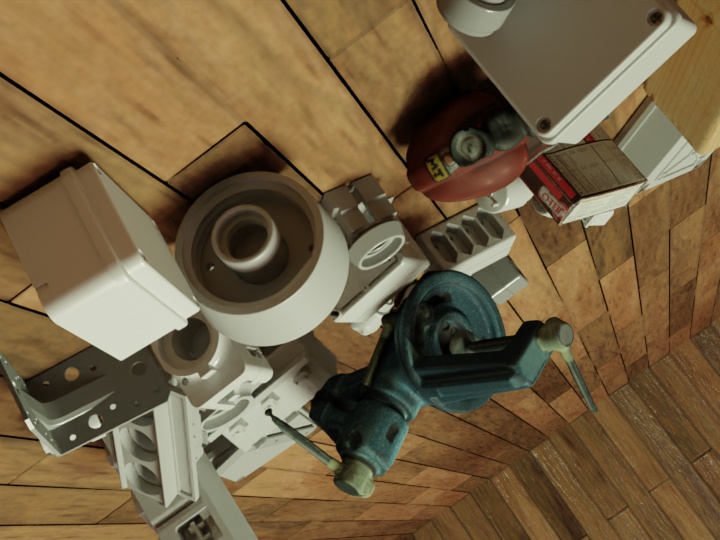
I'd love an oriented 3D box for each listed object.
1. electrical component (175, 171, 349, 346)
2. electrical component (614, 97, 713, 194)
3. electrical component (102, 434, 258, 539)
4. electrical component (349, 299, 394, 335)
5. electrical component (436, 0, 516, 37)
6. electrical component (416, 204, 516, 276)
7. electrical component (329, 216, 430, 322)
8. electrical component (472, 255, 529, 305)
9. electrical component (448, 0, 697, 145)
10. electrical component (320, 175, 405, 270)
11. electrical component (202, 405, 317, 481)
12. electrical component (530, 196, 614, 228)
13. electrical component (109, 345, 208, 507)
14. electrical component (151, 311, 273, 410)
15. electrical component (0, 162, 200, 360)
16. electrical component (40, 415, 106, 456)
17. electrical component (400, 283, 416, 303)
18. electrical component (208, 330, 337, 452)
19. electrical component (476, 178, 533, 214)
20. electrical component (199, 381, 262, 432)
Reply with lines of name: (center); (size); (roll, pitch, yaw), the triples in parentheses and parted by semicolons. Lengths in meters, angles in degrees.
electrical component: (-0.066, -0.012, 0.689); (0.108, 0.108, 0.060); (-34, 155, -1)
electrical component: (0.318, -0.140, 1.073); (0.109, 0.056, 0.108); (-22, 157, -31)
electrical component: (-0.162, 0.197, 0.954); (0.062, 0.150, 0.089); (-35, 161, -2)
electrical component: (0.016, 0.032, 1.025); (0.061, 0.035, 0.035); (-48, 157, 27)
electrical component: (0.074, -0.170, 0.628); (0.045, 0.045, 0.055); (-20, 156, -36)
electrical component: (0.095, -0.015, 1.021); (0.083, 0.047, 0.075); (-27, 158, -19)
electrical component: (0.000, 0.000, 0.883); (0.096, 0.061, 0.061); (-42, 159, 20)
electrical component: (0.117, 0.007, 1.082); (0.077, 0.065, 0.047); (-38, 160, 9)
electrical component: (0.129, -0.151, 0.666); (0.109, 0.108, 0.056); (-45, 161, 26)
electrical component: (0.002, -0.034, 0.815); (0.066, 0.055, 0.048); (-24, 158, -26)
electrical component: (-0.110, 0.157, 1.083); (0.109, 0.056, 0.108); (-34, 161, -1)
electrical component: (0.195, -0.078, 1.004); (0.057, 0.078, 0.058); (-2, 147, -24)
electrical component: (-0.158, 0.119, 0.848); (0.063, 0.079, 0.121); (-52, 154, -45)
electrical component: (-0.114, 0.052, 0.780); (0.050, 0.089, 0.056); (-38, 160, 10)
electrical component: (-0.145, -0.003, 0.618); (0.057, 0.078, 0.113); (-31, 161, -1)
electrical component: (-0.227, 0.120, 0.837); (0.046, 0.040, 0.040); (-23, 159, -12)
electrical component: (0.059, 0.044, 1.114); (0.040, 0.040, 0.078); (-25, 159, -24)
electrical component: (-0.082, 0.106, 0.978); (0.121, 0.063, 0.078); (-40, -159, 16)
electrical component: (0.136, -0.075, 0.957); (0.078, 0.040, 0.040); (-16, 153, -42)
electrical component: (-0.129, 0.101, 0.923); (0.089, 0.055, 0.050); (-41, 160, 18)
